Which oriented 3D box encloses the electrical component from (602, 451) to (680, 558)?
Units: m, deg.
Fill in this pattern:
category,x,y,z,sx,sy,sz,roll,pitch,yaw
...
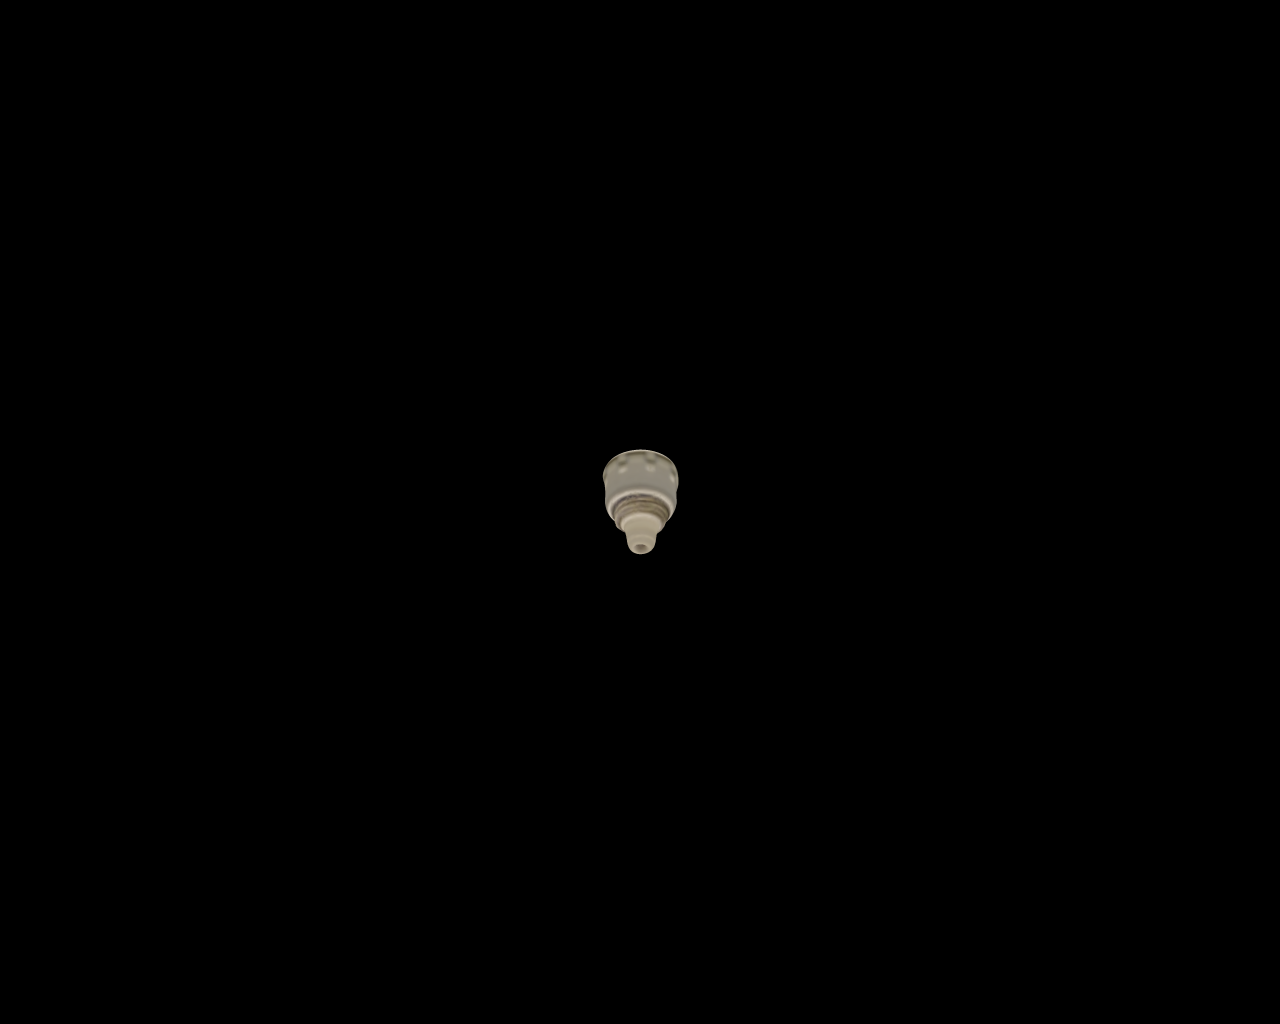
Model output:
category,x,y,z,sx,sy,sz,roll,pitch,yaw
electrical component,0.001,-0.003,0.650,0.048,0.062,0.048,0,-35,0
